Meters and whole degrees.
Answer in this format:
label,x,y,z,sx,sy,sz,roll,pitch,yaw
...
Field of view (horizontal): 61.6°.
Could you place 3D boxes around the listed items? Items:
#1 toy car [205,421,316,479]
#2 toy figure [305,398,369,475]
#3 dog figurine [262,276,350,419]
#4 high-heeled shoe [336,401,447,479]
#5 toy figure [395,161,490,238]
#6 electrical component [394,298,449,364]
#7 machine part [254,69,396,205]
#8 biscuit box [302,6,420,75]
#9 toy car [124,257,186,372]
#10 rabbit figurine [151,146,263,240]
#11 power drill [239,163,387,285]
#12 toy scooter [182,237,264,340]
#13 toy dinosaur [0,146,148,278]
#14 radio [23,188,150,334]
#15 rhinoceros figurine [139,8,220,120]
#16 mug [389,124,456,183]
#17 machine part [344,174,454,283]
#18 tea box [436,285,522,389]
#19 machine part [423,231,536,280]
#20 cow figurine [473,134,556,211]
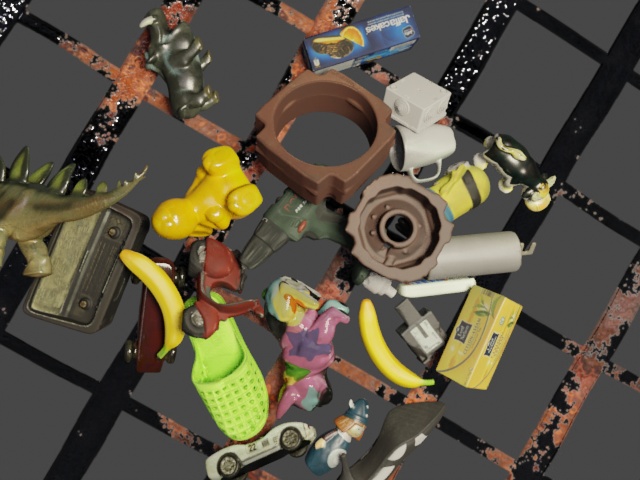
label,x,y,z,sx,sy,sz,roll,pitch,yaw
toy car,-0.102,0.373,0.951,0.202,0.073,0.056,-23,56,-4
toy figure,0.039,0.354,0.972,0.058,0.064,0.154,42,92,23
dog figurine,-0.045,0.194,0.938,0.191,0.108,0.219,27,92,-6
high-heeled shoe,0.135,0.398,0.980,0.249,0.086,0.145,-21,117,-13
toy figure,0.222,-0.065,0.964,0.180,0.082,0.089,-42,105,-7
electrical component,0.177,0.159,0.981,0.075,0.048,0.119,-41,94,-3
machine part,0.007,-0.173,0.903,0.202,0.087,0.201,37,68,15
biscuit box,0.071,-0.348,0.953,0.203,0.059,0.062,-19,93,-4
toy car,-0.291,0.130,0.942,0.089,0.053,0.202,5,92,-25
rabbit figurine,-0.204,-0.060,0.892,0.173,0.162,0.122,-35,96,-25
power drill,-0.002,-0.003,0.945,0.207,0.086,0.232,31,79,0
toy scooter,-0.162,0.082,0.922,0.135,0.075,0.184,5,62,-13
toy dinosaur,-0.475,-0.045,0.849,0.472,0.105,0.198,1,77,19
radio,-0.393,0.038,0.920,0.131,0.073,0.229,22,91,-4
rhinoceros figurine,-0.245,-0.304,0.929,0.112,0.073,0.190,-18,95,7
mug,0.188,-0.159,0.956,0.107,0.080,0.109,-12,75,-11
machine part,0.128,-0.018,0.892,0.179,0.056,0.179,0,85,-2
tea box,0.286,0.175,0.959,0.068,0.098,0.169,25,92,39
machine part,0.269,0.028,0.971,0.243,0.079,0.079,-5,92,-5
cow figurine,0.364,-0.121,0.965,0.167,0.098,0.068,41,82,-4
